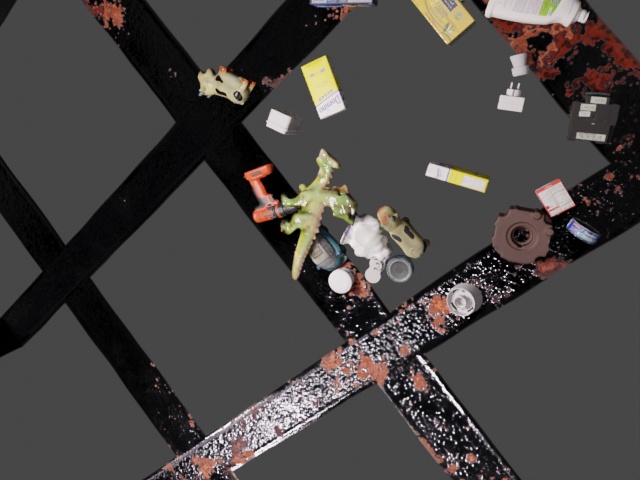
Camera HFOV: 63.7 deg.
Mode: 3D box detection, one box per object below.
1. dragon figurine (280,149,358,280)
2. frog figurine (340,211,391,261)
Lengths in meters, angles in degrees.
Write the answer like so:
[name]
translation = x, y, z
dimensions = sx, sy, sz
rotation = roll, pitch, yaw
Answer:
[dragon figurine]
translation = 0.005, -0.082, 1.634
dimensions = 0.242, 0.412, 0.122
rotation = -6, -6, 33
[frog figurine]
translation = 0.160, -0.005, 1.637
dimensions = 0.160, 0.138, 0.122
rotation = 29, -4, 11
